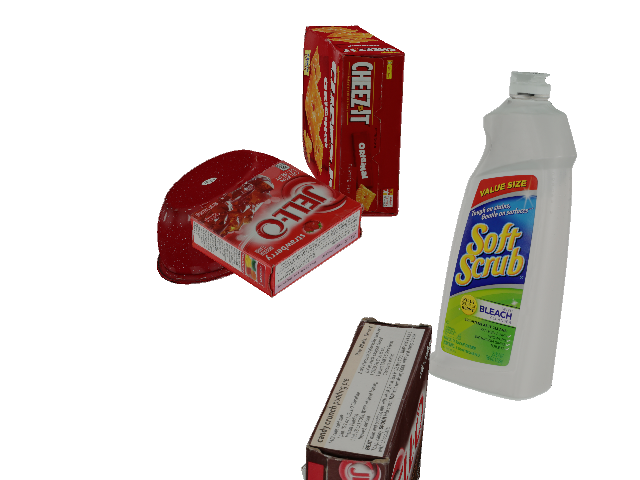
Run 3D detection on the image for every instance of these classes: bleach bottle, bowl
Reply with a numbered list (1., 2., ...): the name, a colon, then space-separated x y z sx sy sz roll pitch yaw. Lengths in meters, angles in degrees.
1. bleach bottle: 0.146 -0.007 0.845 0.103 0.251 0.067 14 15 40
2. bowl: -0.084 -0.032 0.937 0.162 0.055 0.162 -22 27 12

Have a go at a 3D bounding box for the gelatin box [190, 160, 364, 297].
1. gelatin box: -0.027 -0.010 0.687 0.073 0.030 0.089 31 47 30

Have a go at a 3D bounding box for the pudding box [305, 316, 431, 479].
1. pudding box: 0.022 0.099 0.477 0.039 0.090 0.113 8 26 10

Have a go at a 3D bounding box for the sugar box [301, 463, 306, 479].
1. sugar box: 0.060 0.239 0.828 0.048 0.093 0.176 -34 39 -27

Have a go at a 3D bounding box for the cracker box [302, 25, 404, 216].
1. cracker box: 0.029 -0.133 1.127 0.072 0.164 0.214 -2 19 -9
